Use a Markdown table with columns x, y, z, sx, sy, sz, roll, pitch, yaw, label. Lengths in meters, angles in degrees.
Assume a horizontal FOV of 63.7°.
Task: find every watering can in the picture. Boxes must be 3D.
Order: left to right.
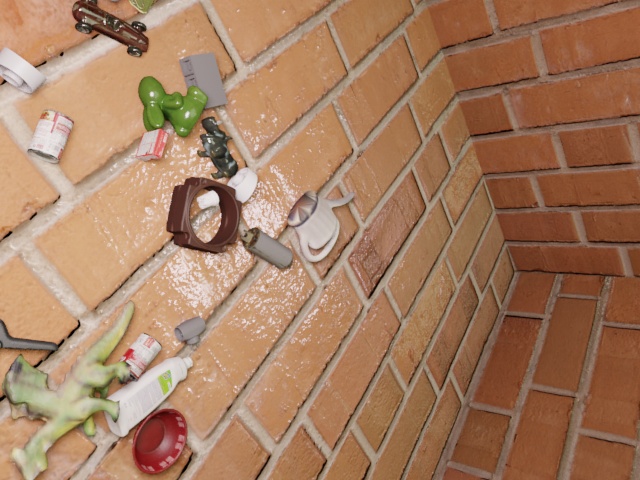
| x | y | z | sx | sy | sz | roll | pitch | yaw | label |
| --- | --- | --- | --- | --- | --- | --- | --- | --- | --- |
| 0.006 | -0.093 | 1.845 | 0.104 | 0.354 | 0.220 | -2 | -39 | 42 | watering can |

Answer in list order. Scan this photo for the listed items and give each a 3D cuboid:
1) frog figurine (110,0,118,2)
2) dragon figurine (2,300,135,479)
| x | y | z | sx | sy | sz | roll | pitch | yaw | label |
| --- | --- | --- | --- | --- | --- | --- | --- | --- | --- |
| -0.492 | -0.657 | 1.249 | 0.159 | 0.140 | 0.120 | 0 | -35 | 39 | frog figurine |
| -0.577 | 0.319 | 1.167 | 0.241 | 0.417 | 0.121 | 22 | -27 | -38 | dragon figurine |
